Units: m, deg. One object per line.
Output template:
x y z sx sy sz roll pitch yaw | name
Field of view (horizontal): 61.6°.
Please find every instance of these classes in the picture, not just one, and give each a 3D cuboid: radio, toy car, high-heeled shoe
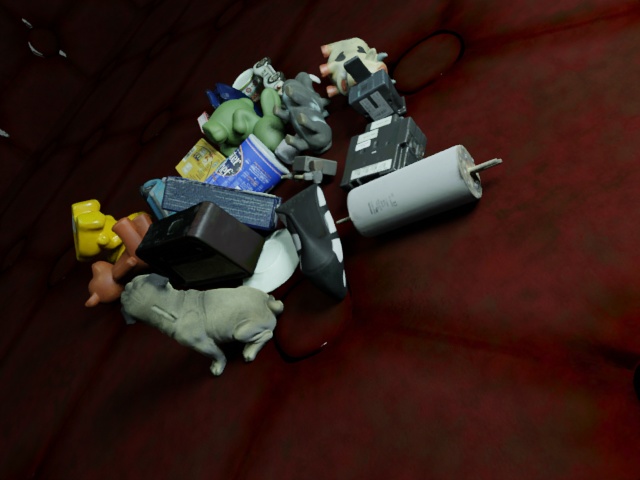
-0.213 0.014 0.931 0.230 0.131 0.073 -14 46 45 | radio
-0.101 -0.351 1.209 0.056 0.073 0.202 -38 38 7 | toy car
-0.335 -0.093 1.202 0.103 0.109 0.162 -30 22 -14 | toy car
-0.002 -0.003 0.838 0.086 0.145 0.249 -31 11 11 | high-heeled shoe

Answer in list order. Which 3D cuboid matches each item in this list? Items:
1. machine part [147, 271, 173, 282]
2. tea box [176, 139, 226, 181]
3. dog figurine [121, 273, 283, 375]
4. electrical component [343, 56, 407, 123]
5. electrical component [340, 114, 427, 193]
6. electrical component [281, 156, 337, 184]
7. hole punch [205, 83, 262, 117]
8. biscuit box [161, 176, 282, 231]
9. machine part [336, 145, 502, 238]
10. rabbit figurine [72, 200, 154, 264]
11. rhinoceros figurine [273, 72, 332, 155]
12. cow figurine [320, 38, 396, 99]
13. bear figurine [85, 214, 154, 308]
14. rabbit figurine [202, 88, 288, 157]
-0.321 0.081 1.075 0.139 0.039 0.084 -33 31 22 | machine part
-0.242 -0.148 1.171 0.098 0.068 0.170 -48 38 1 | tea box
-0.171 0.096 0.789 0.172 0.190 0.121 -39 38 9 | dog figurine
0.086 -0.249 0.899 0.075 0.119 0.048 -22 44 26 | electrical component
0.101 -0.130 0.830 0.115 0.058 0.134 -10 51 37 | electrical component
-0.018 -0.118 0.922 0.102 0.078 0.045 13 95 57 | electrical component
-0.197 -0.306 1.237 0.092 0.115 0.142 -33 39 6 | hole punch
-0.172 -0.065 0.939 0.203 0.059 0.062 12 94 8 | biscuit box
0.125 -0.063 0.730 0.243 0.079 0.079 -19 46 31 | machine part
-0.459 -0.010 1.213 0.122 0.173 0.162 22 119 52 | rabbit figurine
-0.025 -0.247 1.018 0.073 0.112 0.190 -55 40 43 | rhinoceros figurine
0.067 -0.318 1.003 0.127 0.085 0.195 -17 35 13 | cow figurine
-0.428 0.049 1.141 0.196 0.132 0.120 -31 2 14 | bear figurine
-0.128 -0.229 1.125 0.170 0.121 0.159 24 68 33 | rabbit figurine
